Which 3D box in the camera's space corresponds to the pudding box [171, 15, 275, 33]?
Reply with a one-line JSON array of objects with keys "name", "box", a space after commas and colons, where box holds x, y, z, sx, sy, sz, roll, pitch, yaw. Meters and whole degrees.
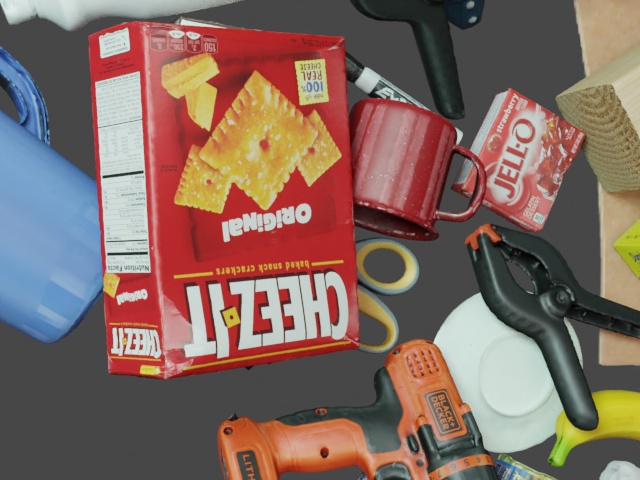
[{"name": "pudding box", "box": [-0.069, -0.098, 0.770, 0.090, 0.039, 0.113, 8, 91, -16]}]

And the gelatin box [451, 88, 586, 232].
[{"name": "gelatin box", "box": [0.155, -0.061, 0.830, 0.073, 0.030, 0.089, 28, 83, -12]}]

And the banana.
[{"name": "banana", "box": [0.264, 0.157, 0.852, 0.197, 0.037, 0.069, 10, 71, -17]}]

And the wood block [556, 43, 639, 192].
[{"name": "wood block", "box": [0.303, -0.130, 0.837, 0.206, 0.090, 0.091, -33, 99, -12]}]

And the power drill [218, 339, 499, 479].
[{"name": "power drill", "box": [0.031, 0.172, 0.754, 0.187, 0.057, 0.184, -13, 58, -13]}]

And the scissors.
[{"name": "scissors", "box": [-0.005, 0.001, 0.798, 0.201, 0.016, 0.096, 45, 79, -11]}]

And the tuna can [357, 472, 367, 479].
[{"name": "tuna can", "box": [0.066, 0.208, 0.809, 0.086, 0.034, 0.086, 0, 91, -14]}]

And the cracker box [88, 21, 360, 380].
[{"name": "cracker box", "box": [-0.056, -0.027, 0.687, 0.163, 0.072, 0.214, -4, 91, -41]}]

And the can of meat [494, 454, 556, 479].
[{"name": "can of meat", "box": [0.165, 0.225, 0.824, 0.102, 0.057, 0.084, 30, 81, -13]}]

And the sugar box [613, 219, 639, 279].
[{"name": "sugar box", "box": [0.324, -0.039, 0.842, 0.176, 0.093, 0.048, -44, 100, -11]}]

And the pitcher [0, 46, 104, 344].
[{"name": "pitcher", "box": [-0.239, -0.047, 0.688, 0.242, 0.145, 0.149, 35, 102, -16]}]

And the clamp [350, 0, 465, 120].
[{"name": "clamp", "box": [0.075, -0.176, 0.750, 0.209, 0.036, 0.165, 13, 114, -37]}]

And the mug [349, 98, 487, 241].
[{"name": "mug", "box": [0.063, -0.049, 0.772, 0.117, 0.093, 0.081, 14, 81, 18]}]

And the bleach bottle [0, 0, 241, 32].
[{"name": "bleach bottle", "box": [-0.097, -0.196, 0.738, 0.250, 0.068, 0.102, -22, 64, -12]}]

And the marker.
[{"name": "marker", "box": [0.055, -0.107, 0.810, 0.121, 0.020, 0.020, 33, 83, -13]}]

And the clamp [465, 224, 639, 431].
[{"name": "clamp", "box": [0.187, 0.049, 0.826, 0.120, 0.039, 0.171, -34, 86, -36]}]
